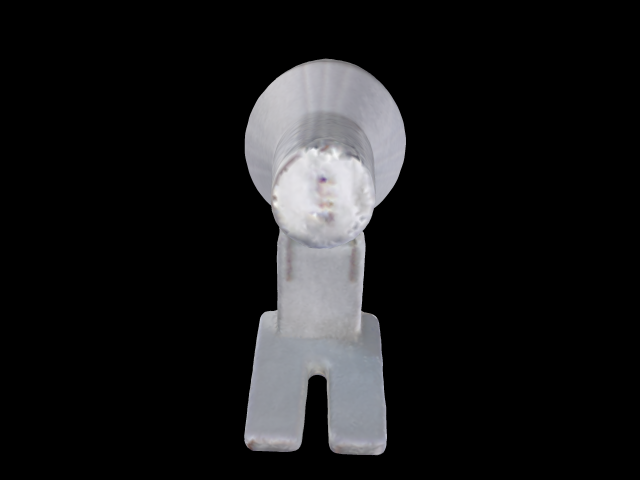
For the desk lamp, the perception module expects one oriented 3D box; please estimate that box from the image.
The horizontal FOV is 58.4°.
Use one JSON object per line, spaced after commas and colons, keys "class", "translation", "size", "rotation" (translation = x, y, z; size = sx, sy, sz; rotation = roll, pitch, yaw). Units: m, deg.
{"class": "desk lamp", "translation": [0.004, 0.001, 0.400], "size": [0.118, 0.214, 0.203], "rotation": [0, 37, 0]}
